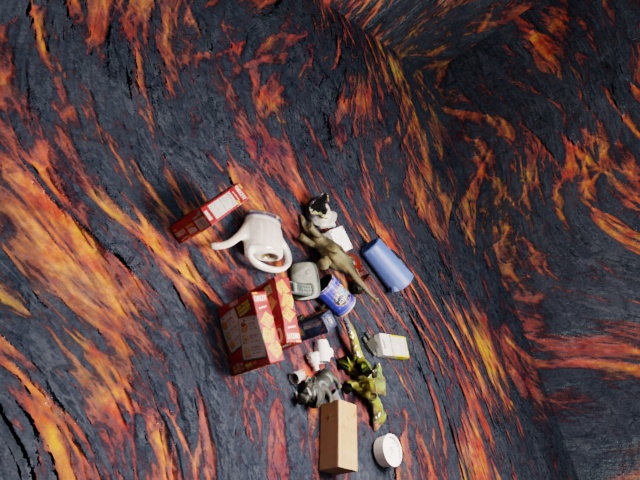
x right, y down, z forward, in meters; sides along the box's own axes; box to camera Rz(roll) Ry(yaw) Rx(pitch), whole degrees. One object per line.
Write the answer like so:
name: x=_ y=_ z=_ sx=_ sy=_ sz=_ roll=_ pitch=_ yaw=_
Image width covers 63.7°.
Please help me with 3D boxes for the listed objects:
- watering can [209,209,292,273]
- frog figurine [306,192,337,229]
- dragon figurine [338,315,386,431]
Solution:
watering can: x=-0.229 y=-0.009 z=1.776 sx=0.345 sy=0.102 sz=0.229 roll=23 pitch=49 yaw=-40
frog figurine: x=0.007 y=-0.109 z=2.161 sx=0.156 sy=0.123 sz=0.140 roll=70 pitch=-2 yaw=-65
dragon figurine: x=0.178 y=0.501 z=1.949 sx=0.240 sy=0.121 sz=0.418 roll=36 pitch=41 yaw=-56
